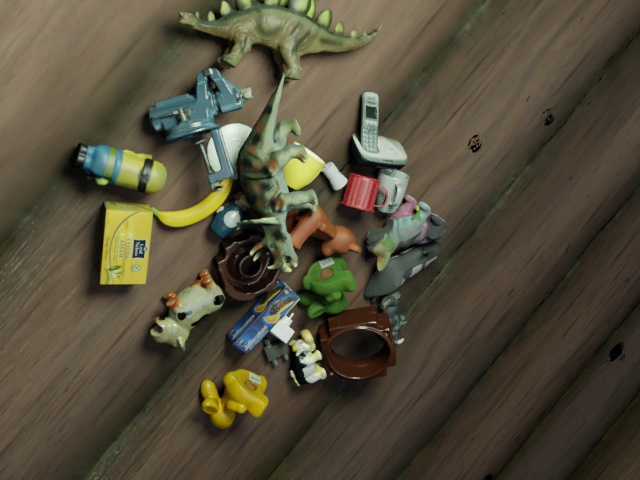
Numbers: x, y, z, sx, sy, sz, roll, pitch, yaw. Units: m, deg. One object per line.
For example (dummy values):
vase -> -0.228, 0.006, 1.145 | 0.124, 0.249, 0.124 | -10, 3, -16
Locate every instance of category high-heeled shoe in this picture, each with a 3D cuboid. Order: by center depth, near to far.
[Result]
high-heeled shoe -> 0.240, 0.082, 1.558 | 0.249, 0.145, 0.086 | -35, 81, 17

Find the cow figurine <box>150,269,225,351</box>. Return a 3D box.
cow figurine -> -0.315, 0.175, 1.278 | 0.195, 0.086, 0.127 | -35, 116, -12

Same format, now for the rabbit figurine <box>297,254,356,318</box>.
rabbit figurine -> 0.025, 0.146, 1.426 | 0.159, 0.121, 0.170 | -29, 135, -11

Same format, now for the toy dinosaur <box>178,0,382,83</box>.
toy dinosaur -> -0.069, -0.440, 1.141 | 0.471, 0.105, 0.198 | 0, 106, -33

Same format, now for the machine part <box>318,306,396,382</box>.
machine part -> 0.106, 0.294, 1.499 | 0.201, 0.087, 0.201 | -10, 116, 5

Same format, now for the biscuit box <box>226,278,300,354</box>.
biscuit box -> -0.147, 0.197, 1.384 | 0.202, 0.063, 0.059 | -48, 123, -4

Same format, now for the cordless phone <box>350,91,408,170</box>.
cordless phone -> 0.149, -0.271, 1.345 | 0.146, 0.089, 0.184 | 1, 93, -28

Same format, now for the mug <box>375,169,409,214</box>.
mug -> 0.188, -0.120, 1.408 | 0.081, 0.110, 0.107 | 1, 119, -20

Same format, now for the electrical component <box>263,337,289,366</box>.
electrical component -> -0.120, 0.298, 1.464 | 0.063, 0.021, 0.093 | -26, 119, -17

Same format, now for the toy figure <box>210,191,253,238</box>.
toy figure -> -0.190, -0.073, 1.255 | 0.154, 0.058, 0.064 | -48, 142, -5

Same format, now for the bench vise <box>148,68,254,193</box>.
bench vise -> -0.229, -0.223, 1.122 | 0.224, 0.129, 0.240 | -18, 100, -12

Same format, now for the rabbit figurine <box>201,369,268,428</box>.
rabbit figurine -> -0.237, 0.429, 1.406 | 0.162, 0.122, 0.173 | 24, 116, -30

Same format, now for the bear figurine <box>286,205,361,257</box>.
bear figurine -> 0.000, -0.007, 1.349 | 0.132, 0.120, 0.195 | -46, 129, 0

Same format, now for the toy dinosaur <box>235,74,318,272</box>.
toy dinosaur -> -0.115, -0.136, 1.174 | 0.192, 0.131, 0.404 | -15, 104, -5

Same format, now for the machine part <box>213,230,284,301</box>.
machine part -> -0.174, 0.059, 1.318 | 0.179, 0.056, 0.179 | -10, 113, -25

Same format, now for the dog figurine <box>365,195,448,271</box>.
dog figurine -> 0.225, -0.005, 1.475 | 0.191, 0.109, 0.219 | 36, 96, -37

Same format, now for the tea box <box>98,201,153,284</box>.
tea box -> -0.421, 0.007, 1.158 | 0.098, 0.068, 0.169 | 1, 109, -27

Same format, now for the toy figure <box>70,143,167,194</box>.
toy figure -> -0.404, -0.142, 1.093 | 0.180, 0.089, 0.082 | 17, 108, -34

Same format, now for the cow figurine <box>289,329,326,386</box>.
cow figurine -> -0.047, 0.326, 1.490 | 0.098, 0.068, 0.167 | -21, 118, -12

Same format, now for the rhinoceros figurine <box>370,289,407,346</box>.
rhinoceros figurine -> 0.202, 0.230, 1.581 | 0.112, 0.073, 0.190 | -16, 117, -29
